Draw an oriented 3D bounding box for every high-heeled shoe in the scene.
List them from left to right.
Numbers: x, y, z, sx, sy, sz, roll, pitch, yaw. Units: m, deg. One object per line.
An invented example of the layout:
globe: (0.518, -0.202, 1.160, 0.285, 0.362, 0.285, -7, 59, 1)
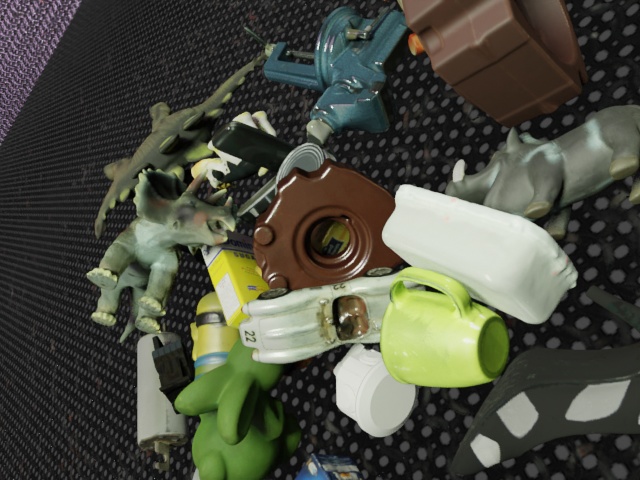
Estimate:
high-heeled shoe: (0.218, 0.144, 0.422, 0.145, 0.086, 0.248, 36, 123, 17)

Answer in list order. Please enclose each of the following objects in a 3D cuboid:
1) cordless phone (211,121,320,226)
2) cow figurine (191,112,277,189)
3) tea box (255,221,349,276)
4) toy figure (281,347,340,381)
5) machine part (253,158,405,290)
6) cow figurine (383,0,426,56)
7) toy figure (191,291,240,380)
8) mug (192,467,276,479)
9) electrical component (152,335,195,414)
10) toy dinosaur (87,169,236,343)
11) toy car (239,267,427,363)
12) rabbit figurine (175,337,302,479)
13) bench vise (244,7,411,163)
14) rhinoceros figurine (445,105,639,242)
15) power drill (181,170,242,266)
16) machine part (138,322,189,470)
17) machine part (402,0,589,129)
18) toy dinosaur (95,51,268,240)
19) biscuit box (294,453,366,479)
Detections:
cordless phone: (-0.087, -0.087, 0.738, 0.146, 0.184, 0.089, -36, 54, 31)
cow figurine: (-0.138, -0.130, 0.895, 0.167, 0.068, 0.098, -37, 82, 29)
tea box: (-0.001, -0.002, 0.696, 0.169, 0.068, 0.098, -58, 42, 9)
toy figure: (-0.038, 0.139, 0.682, 0.154, 0.064, 0.058, -32, 17, 36)
machine part: (0.012, -0.001, 0.608, 0.179, 0.179, 0.056, -59, 10, 9)
cow figurine: (0.140, -0.335, 0.670, 0.127, 0.085, 0.195, -18, 67, -4)
toy figure: (-0.136, 0.160, 0.755, 0.089, 0.082, 0.180, -49, 38, 49)
mug: (-0.094, 0.314, 0.639, 0.107, 0.109, 0.081, 4, 63, 3)
electrical component: (-0.213, 0.187, 0.793, 0.048, 0.074, 0.119, -21, 40, -9)
toy dinosaur: (-0.253, 0.027, 0.798, 0.405, 0.131, 0.192, -35, 30, 55)
toy car: (0.016, 0.079, 0.567, 0.056, 0.202, 0.073, -121, 21, -74)
rabbit figurine: (-0.093, 0.179, 0.615, 0.121, 0.159, 0.170, 17, 97, 25)
bench vise: (0.007, -0.225, 0.732, 0.241, 0.128, 0.223, 22, 81, 32)
rhinoceros figurine: (0.206, -0.062, 0.498, 0.190, 0.073, 0.112, -23, 57, 37)
power drill: (-0.229, -0.033, 0.943, 0.208, 0.086, 0.232, 4, 67, 43)
machine part: (-0.248, 0.235, 0.848, 0.079, 0.079, 0.243, -37, 50, 30)
machine part: (0.164, -0.224, 0.518, 0.087, 0.201, 0.201, -27, 55, 40)
toy dinosaur: (-0.268, -0.184, 1.009, 0.471, 0.105, 0.199, -52, 36, -3)
biscuit box: (-0.025, 0.328, 0.579, 0.202, 0.062, 0.059, -59, 40, 9)
